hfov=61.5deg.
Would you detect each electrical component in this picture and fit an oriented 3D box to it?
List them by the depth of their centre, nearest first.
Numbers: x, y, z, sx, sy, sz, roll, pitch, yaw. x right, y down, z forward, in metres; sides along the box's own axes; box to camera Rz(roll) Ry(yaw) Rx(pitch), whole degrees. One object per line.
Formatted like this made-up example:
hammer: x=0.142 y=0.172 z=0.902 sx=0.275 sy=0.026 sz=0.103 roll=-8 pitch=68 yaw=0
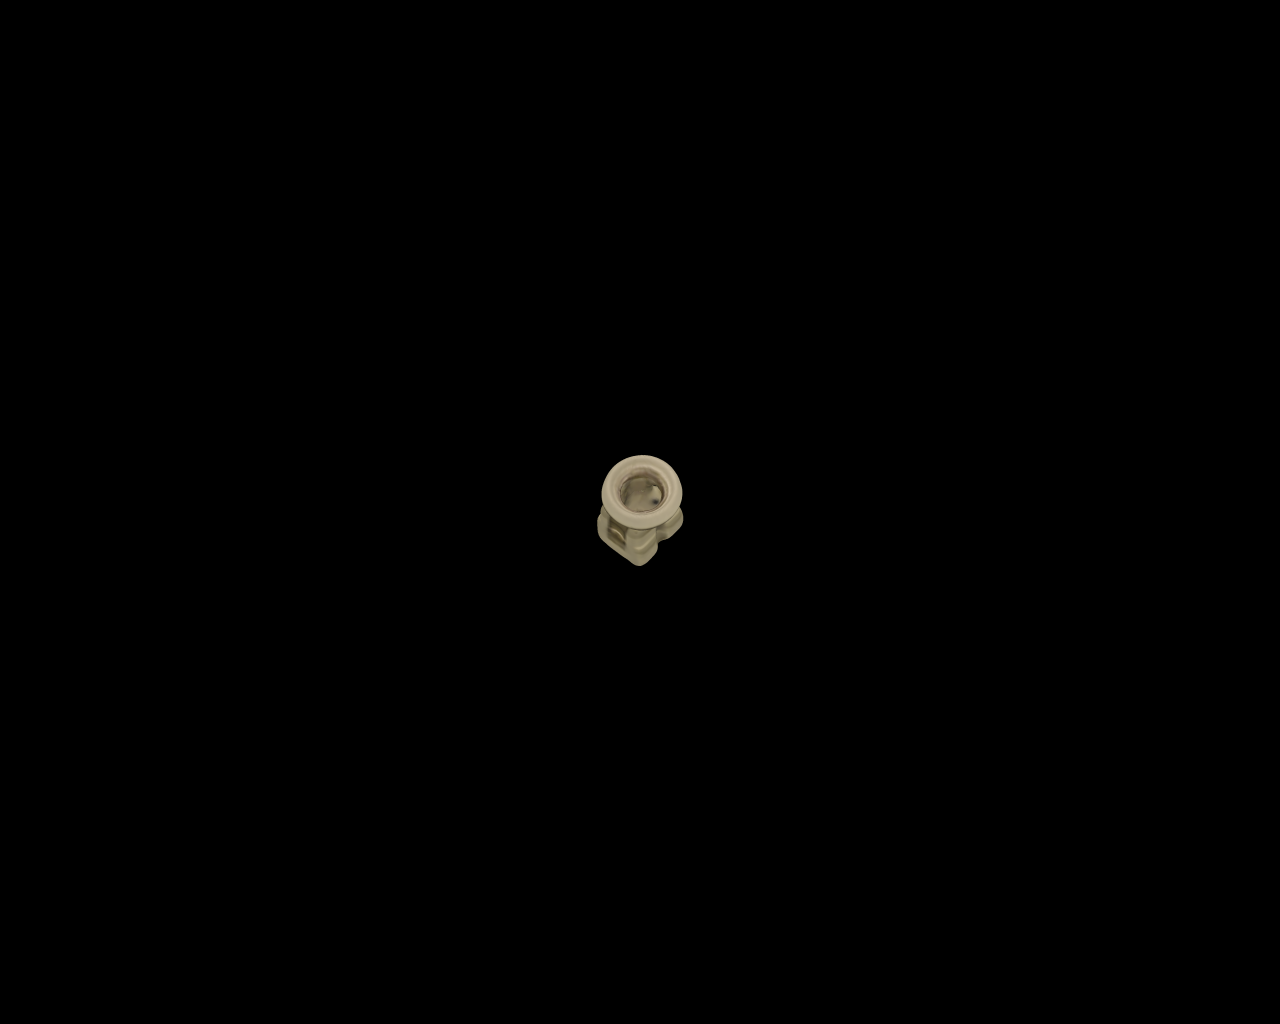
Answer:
electrical component: x=0.001 y=-0.003 z=0.650 sx=0.048 sy=0.066 sz=0.055 roll=36 pitch=-24 yaw=18
